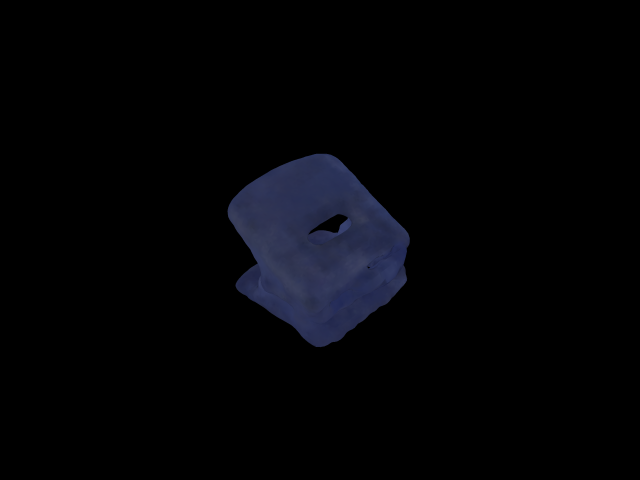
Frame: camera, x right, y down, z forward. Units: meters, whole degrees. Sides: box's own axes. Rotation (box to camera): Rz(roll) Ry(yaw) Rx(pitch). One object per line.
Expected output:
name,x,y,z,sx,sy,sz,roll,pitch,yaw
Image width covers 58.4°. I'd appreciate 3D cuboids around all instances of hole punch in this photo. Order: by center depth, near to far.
hole punch,0.004,0.001,0.400,0.100,0.091,0.109,29,46,33
